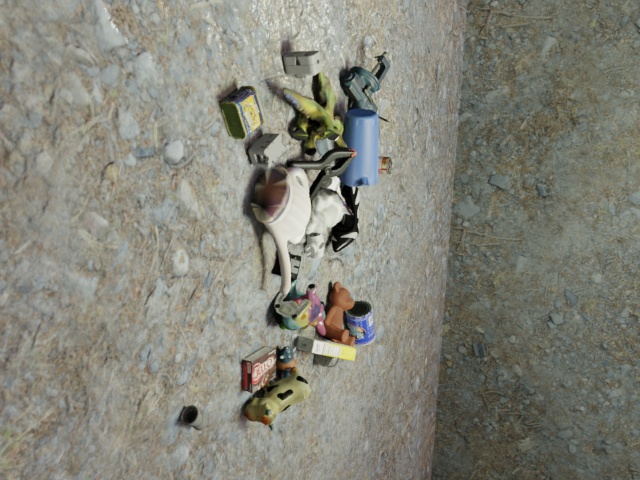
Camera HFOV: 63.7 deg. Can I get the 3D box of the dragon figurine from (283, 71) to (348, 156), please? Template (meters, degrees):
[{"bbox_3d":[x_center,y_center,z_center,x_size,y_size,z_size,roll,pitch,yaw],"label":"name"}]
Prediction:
[{"bbox_3d":[-0.008,-0.395,1.517,0.403,0.122,0.248,51,34,-57],"label":"dragon figurine"}]

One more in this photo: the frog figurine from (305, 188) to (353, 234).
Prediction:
[{"bbox_3d":[0.005,-0.081,1.606,0.160,0.124,0.135,-39,152,-5],"label":"frog figurine"}]

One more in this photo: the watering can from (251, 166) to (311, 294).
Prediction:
[{"bbox_3d":[-0.096,-0.046,1.364,0.221,0.104,0.353,40,55,-58],"label":"watering can"}]
